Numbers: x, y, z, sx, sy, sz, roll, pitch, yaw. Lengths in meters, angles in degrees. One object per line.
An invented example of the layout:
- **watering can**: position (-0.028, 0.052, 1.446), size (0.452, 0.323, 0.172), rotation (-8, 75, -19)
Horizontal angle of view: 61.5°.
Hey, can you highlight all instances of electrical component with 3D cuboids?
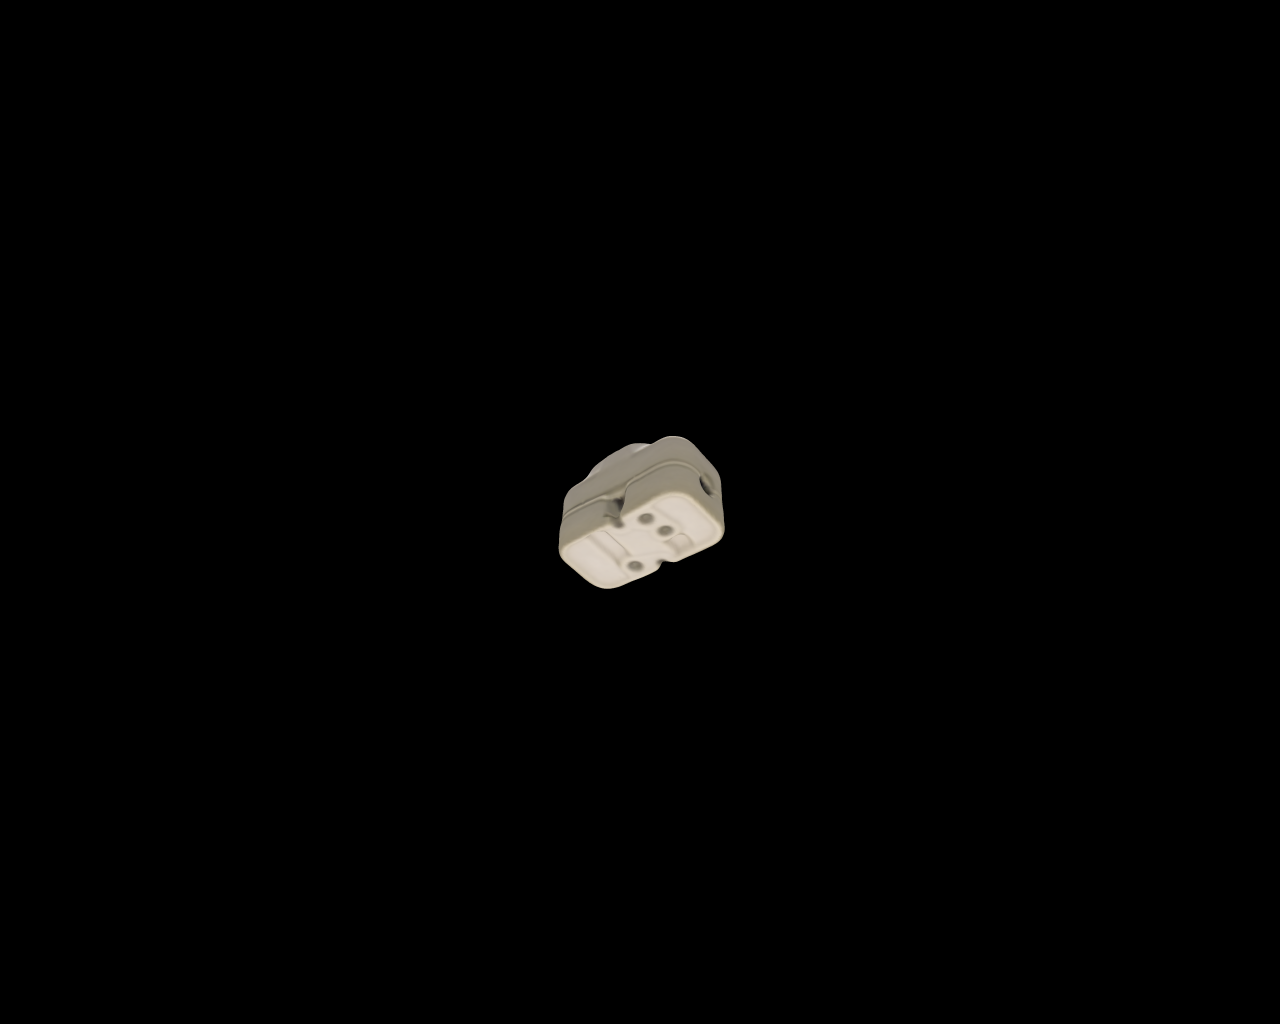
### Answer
- **electrical component**: position (0.001, -0.003, 0.650), size (0.095, 0.059, 0.053), rotation (-26, -49, 25)
